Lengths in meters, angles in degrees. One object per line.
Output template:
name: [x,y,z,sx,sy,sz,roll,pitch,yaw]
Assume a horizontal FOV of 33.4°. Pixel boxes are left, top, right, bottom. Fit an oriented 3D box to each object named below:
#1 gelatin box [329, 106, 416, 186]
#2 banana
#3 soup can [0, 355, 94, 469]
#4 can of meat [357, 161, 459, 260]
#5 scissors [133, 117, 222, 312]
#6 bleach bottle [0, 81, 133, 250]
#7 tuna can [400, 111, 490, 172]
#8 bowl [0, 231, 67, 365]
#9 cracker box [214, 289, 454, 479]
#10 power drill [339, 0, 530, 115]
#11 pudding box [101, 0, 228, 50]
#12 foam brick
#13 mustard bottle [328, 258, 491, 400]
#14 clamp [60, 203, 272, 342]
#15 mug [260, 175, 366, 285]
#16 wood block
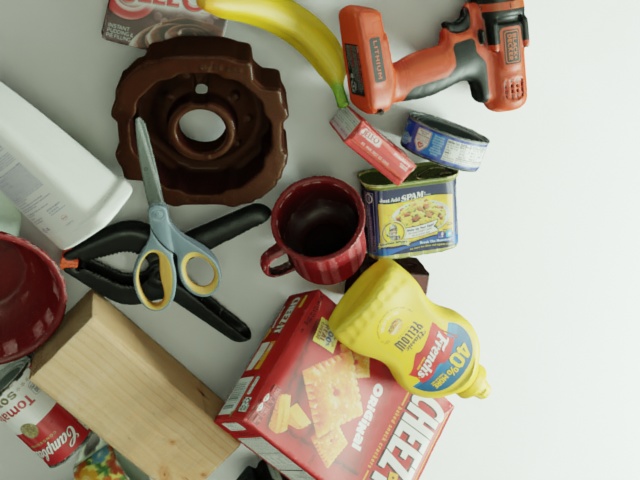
gelatin box: [0.051,-0.096,1.059,0.073,0.089,0.030,38,98,-19]
banana: [-0.035,-0.201,1.013,0.197,0.069,0.037,29,134,-36]
soup can: [-0.288,0.175,1.095,0.068,0.068,0.102,-39,109,3]
can of meat: [0.093,-0.031,1.105,0.102,0.057,0.084,-8,111,-7]
scissors: [-0.137,-0.019,1.029,0.096,0.016,0.202,5,116,-8]
bleach bottle: [-0.297,-0.103,0.992,0.250,0.068,0.103,46,137,-19]
tuna can: [0.125,-0.099,1.074,0.086,0.086,0.034,15,107,-15]
bowl: [-0.331,0.046,1.039,0.162,0.055,0.162,-9,126,-13]
cracker box: [0.021,0.181,1.113,0.213,0.072,0.164,41,63,-19]
power drill: [0.115,-0.205,1.041,0.187,0.057,0.184,-13,104,-16]
pudding box: [-0.142,-0.222,1.009,0.113,0.039,0.090,12,104,-14]
foam brick: [0.070,0.048,1.128,0.078,0.053,0.051,5,107,-13]
mustard bottle: [0.107,0.108,1.096,0.191,0.058,0.096,38,94,-23]
clamp: [-0.156,0.036,1.086,0.210,0.036,0.165,0,120,-5]
mug: [-0.007,0.001,1.067,0.117,0.081,0.093,-34,66,-7]
wood block: [-0.188,0.158,1.096,0.090,0.091,0.206,-44,109,5]
